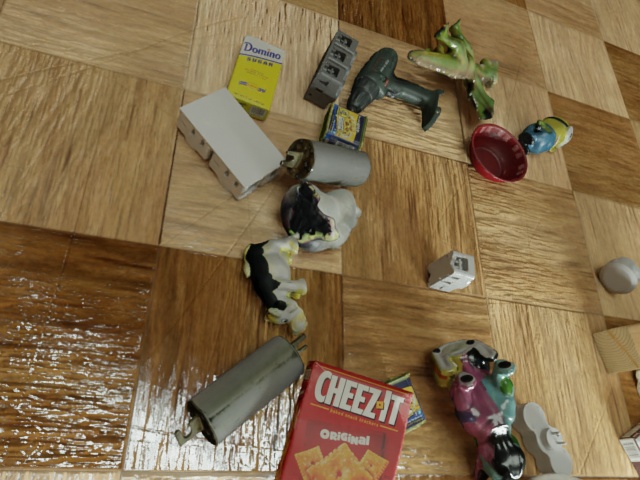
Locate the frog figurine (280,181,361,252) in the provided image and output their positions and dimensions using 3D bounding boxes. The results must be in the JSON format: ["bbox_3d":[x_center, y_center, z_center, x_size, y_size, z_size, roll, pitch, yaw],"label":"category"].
[{"bbox_3d":[0.003,-0.048,0.962,0.138,0.121,0.160,43,20,9],"label":"frog figurine"}]

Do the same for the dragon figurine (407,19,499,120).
[{"bbox_3d":[0.351,-0.396,1.252,0.242,0.120,0.418,50,43,-2],"label":"dragon figurine"}]

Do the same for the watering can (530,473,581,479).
[{"bbox_3d":[0.470,0.533,0.865,0.346,0.102,0.229,22,59,-13],"label":"watering can"}]
